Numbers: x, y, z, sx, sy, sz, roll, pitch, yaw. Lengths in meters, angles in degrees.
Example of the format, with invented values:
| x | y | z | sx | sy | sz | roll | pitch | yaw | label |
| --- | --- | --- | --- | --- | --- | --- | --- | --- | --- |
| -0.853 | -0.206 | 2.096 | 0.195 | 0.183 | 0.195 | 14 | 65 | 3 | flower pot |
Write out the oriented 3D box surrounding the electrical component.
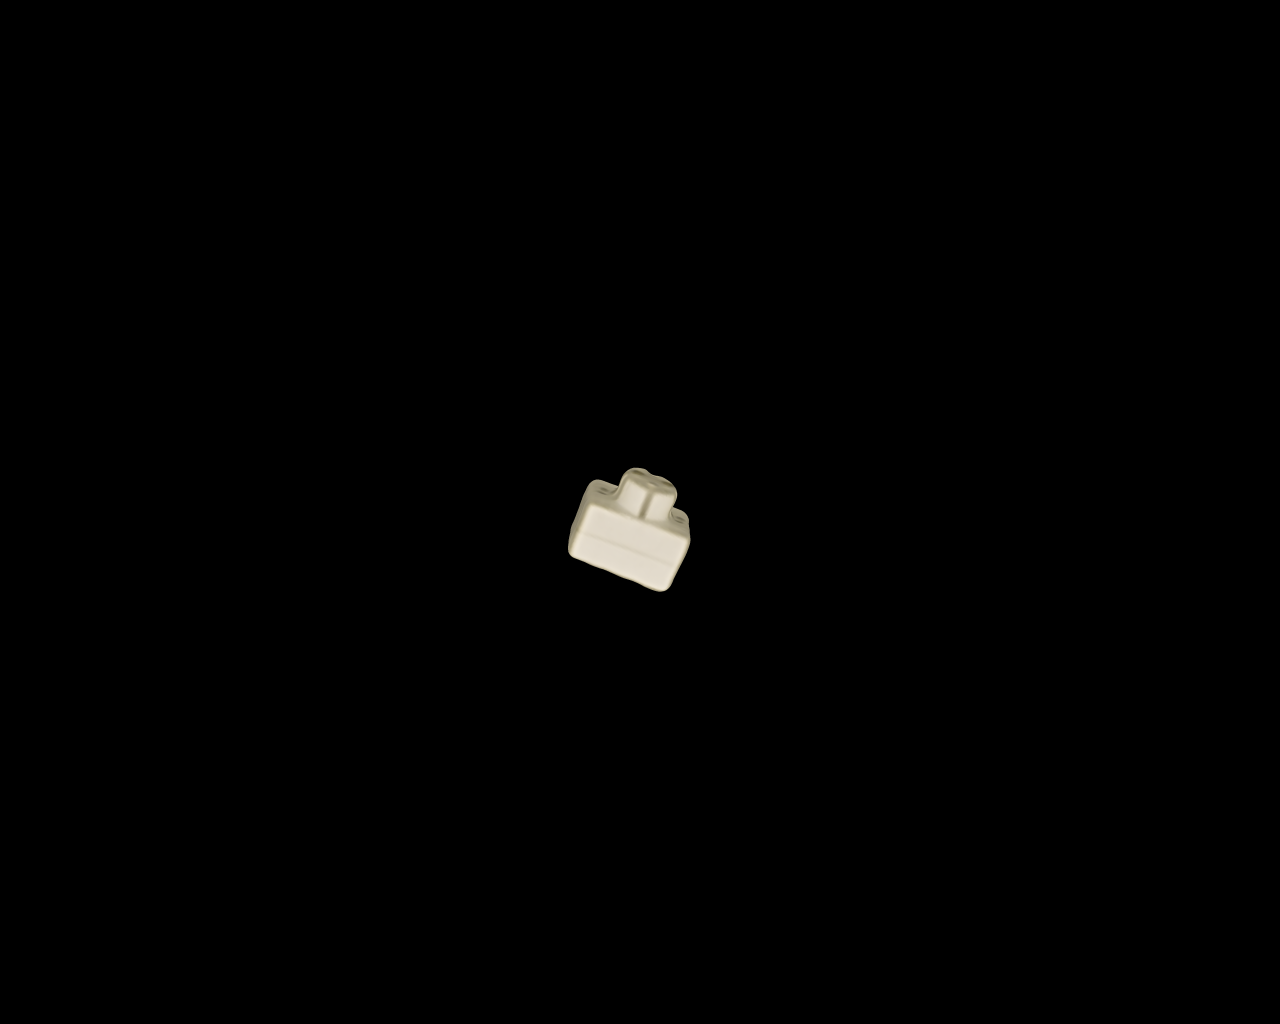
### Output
| x | y | z | sx | sy | sz | roll | pitch | yaw | label |
| --- | --- | --- | --- | --- | --- | --- | --- | --- | --- |
| 0.001 | -0.003 | 0.650 | 0.066 | 0.076 | 0.047 | 21 | 18 | -7 | electrical component |
